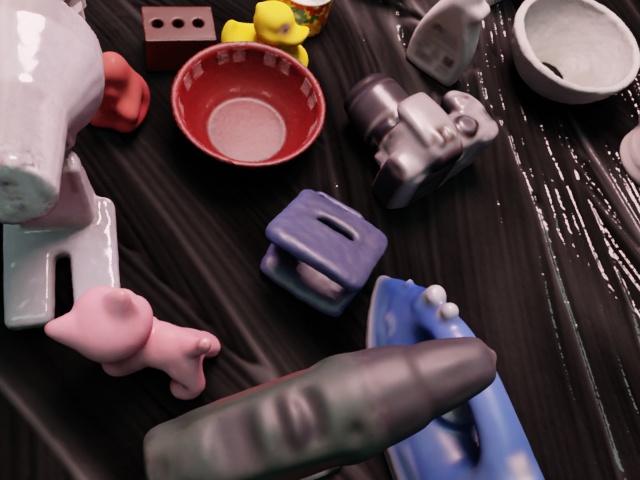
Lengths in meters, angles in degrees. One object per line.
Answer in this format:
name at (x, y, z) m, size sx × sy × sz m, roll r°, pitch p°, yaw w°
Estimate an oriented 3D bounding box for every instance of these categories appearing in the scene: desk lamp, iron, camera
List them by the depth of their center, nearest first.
desk lamp at (-0.226, -0.057, 0.465) m, size 0.118 × 0.213 × 0.203 m, roll -8°, pitch 67°, yaw -15°
iron at (0.113, 0.126, 0.490) m, size 0.119 × 0.141 × 0.258 m, roll -14°, pitch 69°, yaw -17°
camera at (0.103, -0.129, 0.629) m, size 0.143 × 0.100 × 0.136 m, roll -31°, pitch 75°, yaw -23°

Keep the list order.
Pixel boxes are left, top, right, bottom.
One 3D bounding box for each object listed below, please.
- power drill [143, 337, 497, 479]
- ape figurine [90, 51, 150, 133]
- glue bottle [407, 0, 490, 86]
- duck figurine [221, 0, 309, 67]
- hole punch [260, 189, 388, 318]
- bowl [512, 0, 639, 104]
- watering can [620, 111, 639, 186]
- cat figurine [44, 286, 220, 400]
power drill at (-0.007, 0.137, 0.422) m, size 0.230 × 0.208 × 0.075 m, roll -14°, pitch 69°, yaw -17°
ape figurine at (-0.210, -0.154, 0.581) m, size 0.076 × 0.092 × 0.077 m, roll -31°, pitch 75°, yaw -23°
glue bottle at (0.160, -0.259, 0.661) m, size 0.078 × 0.173 × 0.037 m, roll 39°, pitch 64°, yaw 8°
duck figurine at (-0.060, -0.235, 0.653) m, size 0.104 × 0.086 × 0.077 m, roll 17°, pitch 63°, yaw -3°
hole punch at (0.005, 0.002, 0.554) m, size 0.108 × 0.091 × 0.101 m, roll 32°, pitch 63°, yaw 4°
bowl at (0.313, -0.234, 0.737) m, size 0.167 × 0.074 × 0.167 m, roll 5°, pitch 65°, yaw -10°
watering can at (0.440, -0.143, 0.653) m, size 0.173 × 0.194 × 0.101 m, roll 27°, pitch 63°, yaw 2°
cat figurine at (-0.148, 0.078, 0.471) m, size 0.128 × 0.117 × 0.067 m, roll 16°, pitch 63°, yaw -4°
